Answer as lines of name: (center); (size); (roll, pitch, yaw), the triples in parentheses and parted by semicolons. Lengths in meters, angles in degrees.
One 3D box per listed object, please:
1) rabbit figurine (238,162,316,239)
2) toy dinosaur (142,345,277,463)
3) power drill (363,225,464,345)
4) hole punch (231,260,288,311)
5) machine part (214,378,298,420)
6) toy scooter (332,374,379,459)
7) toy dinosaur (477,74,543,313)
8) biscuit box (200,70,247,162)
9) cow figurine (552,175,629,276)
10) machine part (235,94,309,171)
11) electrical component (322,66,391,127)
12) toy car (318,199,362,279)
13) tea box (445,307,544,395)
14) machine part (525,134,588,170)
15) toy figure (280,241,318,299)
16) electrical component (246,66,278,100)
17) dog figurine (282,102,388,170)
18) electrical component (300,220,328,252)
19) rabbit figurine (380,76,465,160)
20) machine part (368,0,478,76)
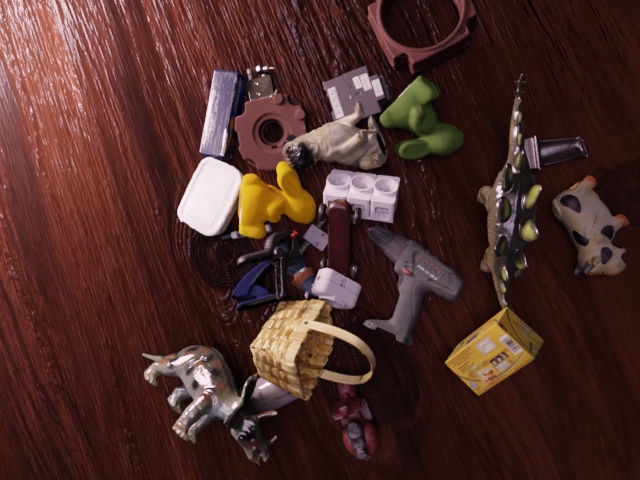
rabbit figurine: (-0.090, -0.088, 1.180); (0.173, 0.122, 0.162); (8, 112, -11)
toy dinosaur: (-0.247, 0.300, 1.146); (0.192, 0.131, 0.405); (-37, 48, -15)
power drill: (0.169, 0.103, 1.141); (0.232, 0.086, 0.207); (26, 84, 9)
hole punch: (-0.137, 0.102, 1.172); (0.116, 0.142, 0.092); (-19, 85, -4)
machine part: (-0.130, 0.344, 1.181); (0.243, 0.079, 0.079); (-28, 82, 8)
toy scooter: (0.070, 0.376, 1.111); (0.075, 0.135, 0.184); (-19, 85, 8)
toy dinosaur: (0.375, -0.069, 1.045); (0.105, 0.198, 0.471); (-1, 88, 8)
biscuit box: (-0.222, -0.287, 1.242); (0.063, 0.059, 0.202); (10, 89, 12)
cow figurine: (0.536, -0.014, 1.068); (0.127, 0.085, 0.195); (-34, 84, 1)
machine part: (-0.103, -0.237, 1.195); (0.179, 0.056, 0.179); (1, 104, 4)
electrical component: (0.085, -0.311, 1.185); (0.134, 0.058, 0.115); (-16, 86, 9)
toy car: (0.044, 0.004, 1.147); (0.089, 0.053, 0.201); (4, 124, 11)
tea box: (0.340, 0.221, 1.057); (0.098, 0.068, 0.169); (46, 135, 9)
machine part: (0.479, -0.185, 1.113); (0.139, 0.039, 0.084); (-4, 81, 12)
toy figure: (-0.048, 0.065, 1.191); (0.064, 0.058, 0.154); (-40, 85, 12)
electrical component: (-0.132, -0.352, 1.235); (0.078, 0.045, 0.102); (-6, 86, 9)
dog figurine: (0.034, -0.189, 1.155); (0.191, 0.172, 0.121); (-19, 48, 25)
electrical component: (-0.002, -0.004, 1.203); (0.063, 0.021, 0.094); (37, 93, 10)
rabbit figurine: (0.221, -0.236, 1.129); (0.170, 0.121, 0.159); (43, 99, -5)
machine part: (0.218, -0.477, 1.155); (0.201, 0.087, 0.201); (-25, 82, 7)
